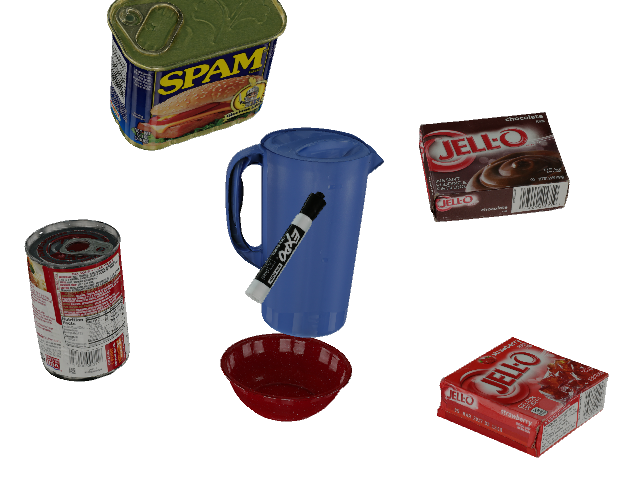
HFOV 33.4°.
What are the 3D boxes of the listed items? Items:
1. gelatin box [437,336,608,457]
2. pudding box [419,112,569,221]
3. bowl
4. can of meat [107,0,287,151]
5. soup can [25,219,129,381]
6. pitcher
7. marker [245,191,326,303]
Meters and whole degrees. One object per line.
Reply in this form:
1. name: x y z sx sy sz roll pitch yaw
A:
1. gelatin box: 0.129 0.097 0.678 0.073 0.030 0.089 20 26 37
2. pudding box: 0.144 -0.063 0.903 0.113 0.090 0.039 -5 -43 -1
3. bowl: -0.043 0.176 1.316 0.162 0.055 0.162 4 23 -2
4. can of meat: -0.078 -0.107 0.649 0.102 0.057 0.084 -20 -25 -23
5. soup can: -0.178 0.045 0.792 0.068 0.102 0.068 0 29 0
6. pitcher: -0.023 -0.009 1.301 0.149 0.243 0.144 17 25 28
7. marker: -0.031 0.005 1.004 0.020 0.121 0.020 30 -15 9
